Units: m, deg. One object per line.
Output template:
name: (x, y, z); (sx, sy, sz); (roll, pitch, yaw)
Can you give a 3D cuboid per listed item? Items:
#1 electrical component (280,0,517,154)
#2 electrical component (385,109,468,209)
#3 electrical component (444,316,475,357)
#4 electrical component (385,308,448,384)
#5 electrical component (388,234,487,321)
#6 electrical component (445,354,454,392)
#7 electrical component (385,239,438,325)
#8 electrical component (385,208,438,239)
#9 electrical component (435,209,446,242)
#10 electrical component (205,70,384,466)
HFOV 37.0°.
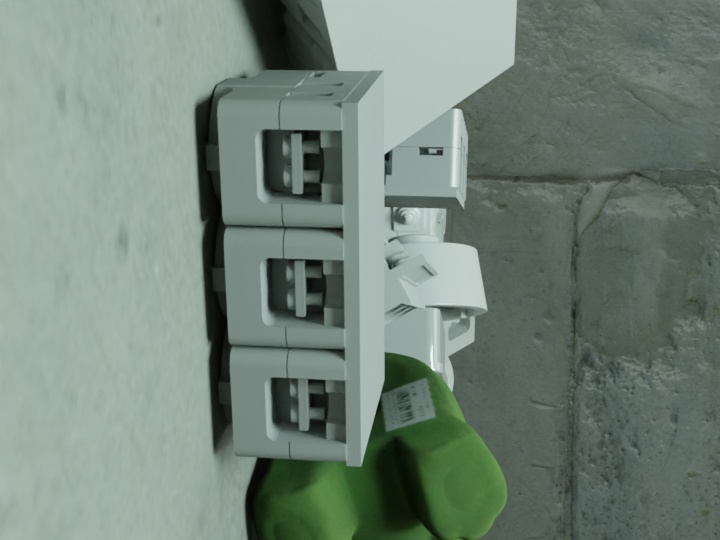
electrical component: (0.016, -0.140, 0.516); (0.060, 0.105, 0.186); (52, -8, 21)
electrical component: (0.025, -0.076, 0.720); (0.150, 0.089, 0.061); (-3, 95, -83)
electrical component: (0.054, 0.039, 0.958); (0.050, 0.089, 0.055); (-25, 125, -38)
electrical component: (0.026, 0.067, 0.814); (0.113, 0.078, 0.057); (62, 28, -76)
electrical component: (0.043, 0.005, 0.836); (0.108, 0.108, 0.060); (53, 33, -78)
electrical component: (0.036, 0.090, 0.897); (0.051, 0.080, 0.080); (31, 61, -76)
electrical component: (0.001, 0.004, 0.626); (0.063, 0.079, 0.121); (62, 5, 6)
electrical component: (0.035, -0.063, 0.918); (0.096, 0.061, 0.061); (-75, 164, -62)
electrical component: (0.052, -0.062, 1.044); (0.089, 0.062, 0.150); (85, 10, -45)
electrical component: (-0.025, -0.005, 0.460); (0.089, 0.062, 0.150); (-67, 158, -70)
